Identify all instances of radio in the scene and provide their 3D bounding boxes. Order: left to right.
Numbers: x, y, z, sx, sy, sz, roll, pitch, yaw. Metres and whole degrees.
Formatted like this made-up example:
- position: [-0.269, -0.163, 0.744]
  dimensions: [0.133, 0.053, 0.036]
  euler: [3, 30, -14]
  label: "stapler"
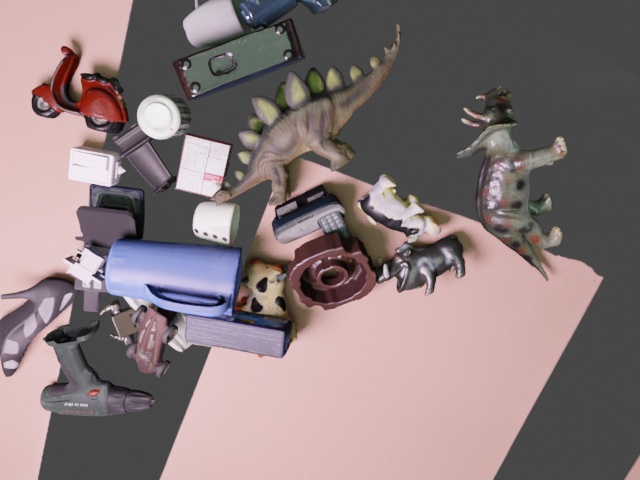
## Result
- position: [-0.143, -0.320, 0.964]
  dimensions: [0.230, 0.131, 0.073]
  euler: [-21, 106, 3]
  label: "radio"

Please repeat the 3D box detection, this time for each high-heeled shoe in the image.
- position: [-0.585, 0.181, 1.119]
  dimensions: [0.145, 0.086, 0.248]
  euler: [-2, 126, -33]
  label: "high-heeled shoe"

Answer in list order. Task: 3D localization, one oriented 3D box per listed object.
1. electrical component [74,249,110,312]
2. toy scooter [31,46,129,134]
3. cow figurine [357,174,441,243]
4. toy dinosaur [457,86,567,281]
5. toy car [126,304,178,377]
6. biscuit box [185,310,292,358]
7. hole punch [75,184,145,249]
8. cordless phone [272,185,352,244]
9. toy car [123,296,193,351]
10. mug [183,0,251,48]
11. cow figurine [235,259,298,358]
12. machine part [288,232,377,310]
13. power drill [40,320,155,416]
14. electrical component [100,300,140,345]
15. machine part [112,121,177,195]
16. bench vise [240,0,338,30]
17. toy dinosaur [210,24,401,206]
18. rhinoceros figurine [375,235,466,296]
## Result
- position: [-0.455, 0.083, 1.094]
  dimensions: [0.075, 0.048, 0.119]
  euler: [3, 104, -3]
  label: "electrical component"
- position: [-0.439, -0.278, 0.995]
  dimensions: [0.184, 0.075, 0.135]
  euler: [15, 102, -1]
  label: "toy scooter"
- position: [0.159, -0.047, 1.075]
  dimensions: [0.167, 0.068, 0.098]
  euler: [40, 105, -7]
  label: "cow figurine"
- position: [0.368, -0.090, 1.053]
  dimensions: [0.192, 0.131, 0.404]
  euler: [-3, 109, 11]
  label: "toy dinosaur"
- position: [-0.336, 0.205, 1.063]
  dimensions: [0.089, 0.053, 0.202]
  euler: [34, 136, 8]
  label: "toy car"
- position: [-0.158, 0.178, 1.053]
  dimensions: [0.203, 0.059, 0.062]
  euler: [9, 107, 8]
  label: "biscuit box"
- position: [-0.404, -0.044, 1.054]
  dimensions: [0.142, 0.092, 0.115]
  euler: [5, 136, -8]
  label: "hole punch"
- position: [-0.003, -0.003, 1.081]
  dimensions: [0.147, 0.089, 0.184]
  euler: [-25, 121, 4]
  label: "cordless phone"
- position: [-0.328, 0.140, 1.097]
  dimensions: [0.073, 0.056, 0.201]
  euler: [-43, 103, -17]
  label: "toy car"
- position: [-0.194, -0.402, 0.970]
  dimensions: [0.107, 0.081, 0.109]
  euler: [-19, 105, 13]
  label: "mug"
- position: [-0.103, 0.131, 1.101]
  dimensions: [0.127, 0.085, 0.194]
  euler: [-20, 101, 9]
  label: "cow figurine"
- position: [0.023, 0.063, 1.070]
  dimensions: [0.179, 0.056, 0.179]
  euler: [-6, 133, -6]
  label: "machine part"
- position: [-0.478, 0.275, 1.129]
  dimensions: [0.232, 0.086, 0.207]
  euler: [-7, 113, 2]
  label: "power drill"
- position: [-0.407, 0.166, 1.121]
  dimensions: [0.078, 0.045, 0.102]
  euler: [-30, 108, -24]
  label: "electrical component"
- position: [-0.335, -0.158, 1.046]
  dimensions: [0.084, 0.039, 0.138]
  euler: [-31, 101, 0]
  label: "machine part"
- position: [-0.073, -0.494, 0.933]
  dimensions: [0.224, 0.129, 0.240]
  euler: [-33, 108, 5]
  label: "bench vise"
- position: [-0.017, -0.216, 1.011]
  dimensions: [0.471, 0.105, 0.198]
  euler: [-33, 99, 1]
  label: "toy dinosaur"
- position: [0.204, 0.052, 1.098]
  dimensions: [0.190, 0.073, 0.112]
  euler: [-21, 105, 3]
  label: "rhinoceros figurine"
